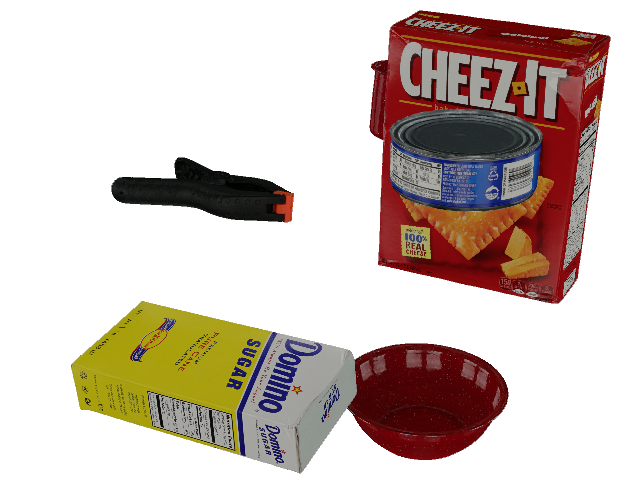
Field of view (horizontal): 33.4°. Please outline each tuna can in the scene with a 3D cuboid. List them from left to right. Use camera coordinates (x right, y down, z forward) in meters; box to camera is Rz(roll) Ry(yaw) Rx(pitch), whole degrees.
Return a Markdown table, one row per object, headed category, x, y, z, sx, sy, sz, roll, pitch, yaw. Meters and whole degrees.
| category | x | y | z | sx | sy | sz | roll | pitch | yaw |
| --- | --- | --- | --- | --- | --- | --- | --- | --- | --- |
| tuna can | 0.082 | -0.047 | 0.610 | 0.086 | 0.034 | 0.086 | 0 | 24 | 0 |

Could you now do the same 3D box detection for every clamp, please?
| category | x | y | z | sx | sy | sz | roll | pitch | yaw |
| --- | --- | --- | --- | --- | --- | --- | --- | --- | --- |
| clamp | -0.110 | -0.045 | 1.015 | 0.172 | 0.039 | 0.120 | 13 | 27 | 33 |

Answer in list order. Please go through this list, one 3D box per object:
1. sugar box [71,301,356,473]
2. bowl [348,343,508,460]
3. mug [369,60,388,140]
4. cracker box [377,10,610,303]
| category | x | y | z | sx | sy | sz | roll | pitch | yaw |
| --- | --- | --- | --- | --- | --- | --- | --- | --- | --- |
| sugar box | -0.073 | 0.096 | 0.738 | 0.176 | 0.048 | 0.093 | 8 | 31 | 24 |
| bowl | 0.098 | 0.162 | 1.027 | 0.162 | 0.055 | 0.162 | -1 | 25 | 0 |
| mug | 0.110 | -0.164 | 1.259 | 0.093 | 0.081 | 0.117 | 23 | 28 | 38 |
| cracker box | 0.136 | -0.067 | 0.875 | 0.164 | 0.214 | 0.072 | 13 | 28 | 24 |
